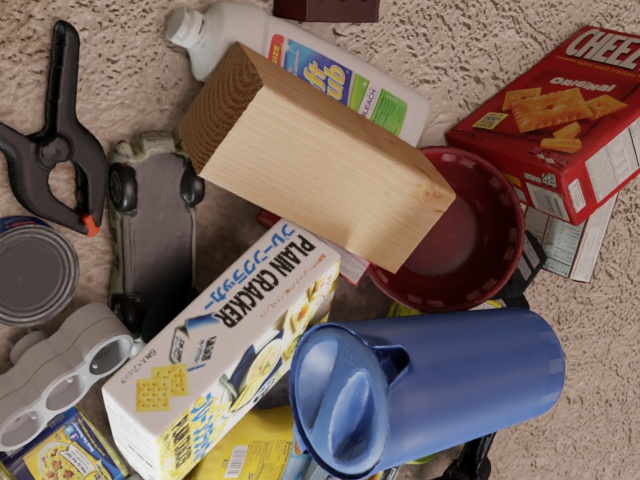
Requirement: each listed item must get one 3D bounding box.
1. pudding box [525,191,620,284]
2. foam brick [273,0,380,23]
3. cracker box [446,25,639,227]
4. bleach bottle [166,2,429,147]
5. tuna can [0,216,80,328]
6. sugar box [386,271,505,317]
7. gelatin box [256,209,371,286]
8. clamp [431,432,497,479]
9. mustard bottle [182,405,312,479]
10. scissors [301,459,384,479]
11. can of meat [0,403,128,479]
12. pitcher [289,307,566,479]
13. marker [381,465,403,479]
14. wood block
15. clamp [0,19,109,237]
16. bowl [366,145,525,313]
[{"bbox_3d":[0.262,-0.019,1.140,0.039,0.090,0.113,8,102,-35],"label":"pudding box"},{"bbox_3d":[0.007,-0.216,0.921,0.078,0.051,0.053,-7,110,-32],"label":"foam brick"},{"bbox_3d":[0.258,-0.122,1.054,0.213,0.164,0.072,-39,126,-17],"label":"cracker box"},{"bbox_3d":[-0.023,-0.130,0.927,0.250,0.068,0.102,21,96,-35],"label":"bleach bottle"},{"bbox_3d":[-0.238,0.024,0.852,0.086,0.034,0.086,-12,113,-30],"label":"tuna can"},{"bbox_3d":[0.147,0.097,1.133,0.176,0.048,0.093,27,89,-41],"label":"sugar box"},{"bbox_3d":[-0.007,0.001,0.976,0.089,0.073,0.030,36,86,-37],"label":"gelatin box"},{"bbox_3d":[0.147,0.262,1.148,0.164,0.036,0.210,-43,149,-32],"label":"clamp"},{"bbox_3d":[-0.044,0.206,1.034,0.191,0.058,0.096,12,100,-36],"label":"mustard bottle"},{"bbox_3d":[-0.024,0.231,1.009,0.201,0.016,0.096,-12,117,-29],"label":"scissors"},{"bbox_3d":[-0.224,0.189,0.907,0.083,0.058,0.102,-38,123,-19],"label":"can of meat"},{"bbox_3d":[0.097,0.130,0.959,0.242,0.149,0.145,-5,105,-37],"label":"pitcher"},{"bbox_3d":[0.088,0.227,1.155,0.020,0.020,0.121,27,90,-37],"label":"marker"},{"bbox_3d":[-0.002,-0.065,0.880,0.205,0.090,0.091,26,110,-32],"label":"wood block"},{"bbox_3d":[-0.208,-0.083,0.833,0.120,0.039,0.171,-37,128,-11],"label":"clamp"},{"bbox_3d":[0.114,-0.009,1.038,0.162,0.055,0.162,0,88,0],"label":"bowl"}]
